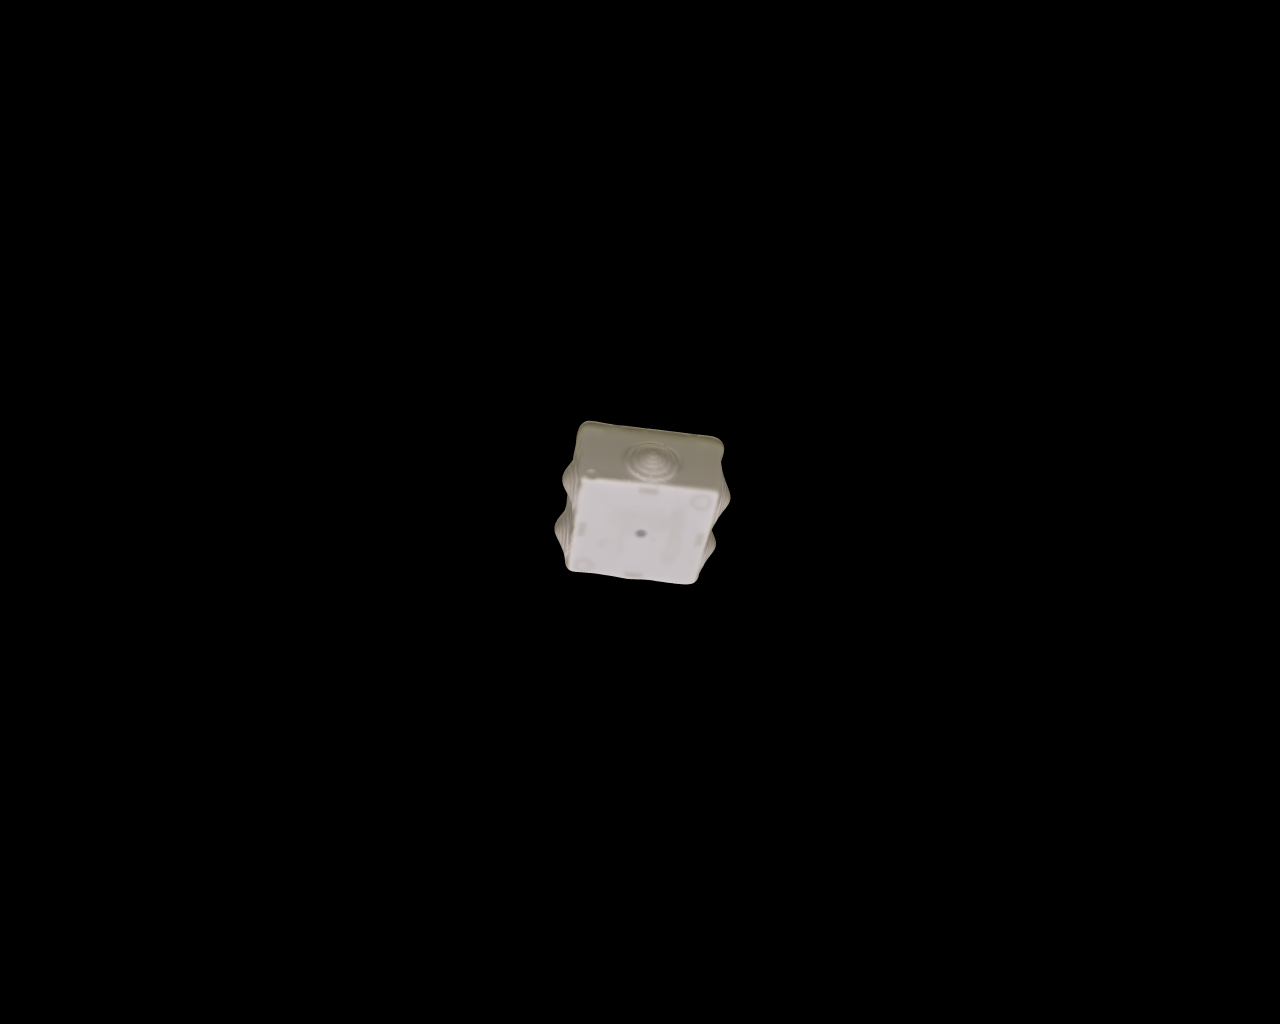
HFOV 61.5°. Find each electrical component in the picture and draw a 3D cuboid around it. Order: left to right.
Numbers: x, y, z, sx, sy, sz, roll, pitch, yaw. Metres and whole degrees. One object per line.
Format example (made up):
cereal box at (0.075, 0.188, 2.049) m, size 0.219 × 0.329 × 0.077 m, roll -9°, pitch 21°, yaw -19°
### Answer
electrical component at (0.001, -0.003, 0.650) m, size 0.100 × 0.099 × 0.048 m, roll 7°, pitch 43°, yaw -7°
